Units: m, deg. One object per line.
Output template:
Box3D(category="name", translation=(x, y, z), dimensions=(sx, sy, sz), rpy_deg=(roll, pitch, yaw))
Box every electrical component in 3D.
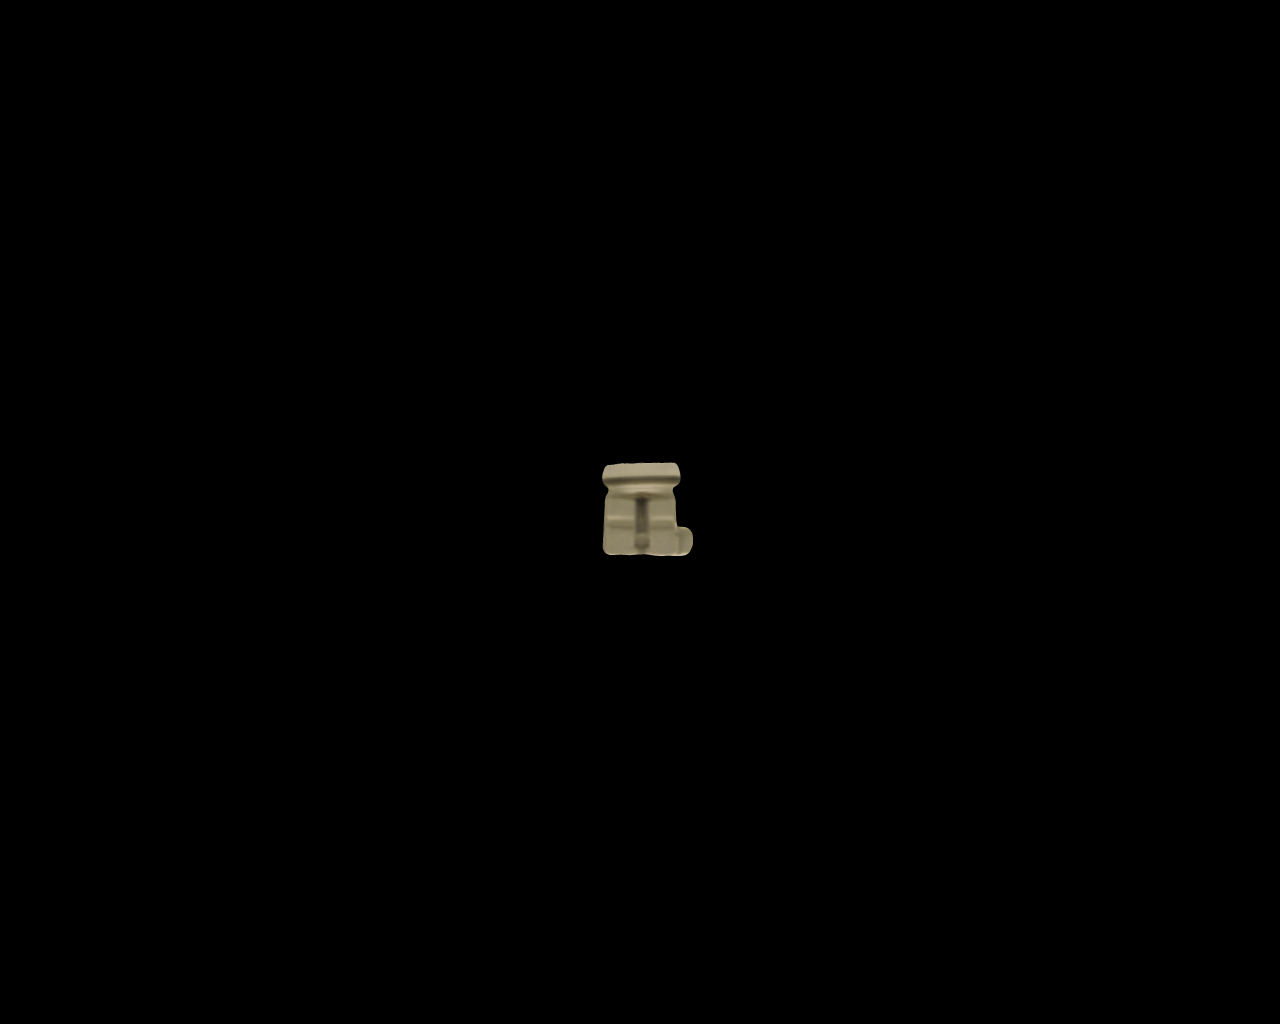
Box3D(category="electrical component", translation=(0.001, -0.003, 0.650), dimensions=(0.066, 0.055, 0.048), rpy_deg=(0, 0, -4))
